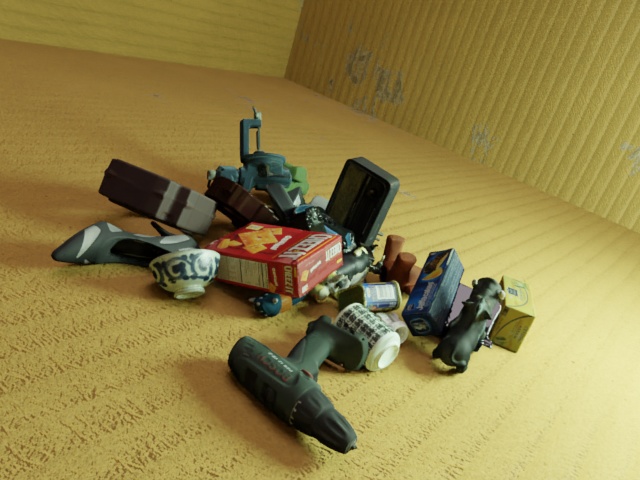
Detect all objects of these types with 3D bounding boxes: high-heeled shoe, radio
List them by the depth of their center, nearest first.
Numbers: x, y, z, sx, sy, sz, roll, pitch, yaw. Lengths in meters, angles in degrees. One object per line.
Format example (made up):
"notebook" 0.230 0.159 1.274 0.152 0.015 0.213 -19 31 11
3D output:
"high-heeled shoe" -0.330 0.033 0.958 0.145 0.086 0.249 43 37 17
"radio" 0.090 -0.072 1.298 0.131 0.229 0.073 32 27 18

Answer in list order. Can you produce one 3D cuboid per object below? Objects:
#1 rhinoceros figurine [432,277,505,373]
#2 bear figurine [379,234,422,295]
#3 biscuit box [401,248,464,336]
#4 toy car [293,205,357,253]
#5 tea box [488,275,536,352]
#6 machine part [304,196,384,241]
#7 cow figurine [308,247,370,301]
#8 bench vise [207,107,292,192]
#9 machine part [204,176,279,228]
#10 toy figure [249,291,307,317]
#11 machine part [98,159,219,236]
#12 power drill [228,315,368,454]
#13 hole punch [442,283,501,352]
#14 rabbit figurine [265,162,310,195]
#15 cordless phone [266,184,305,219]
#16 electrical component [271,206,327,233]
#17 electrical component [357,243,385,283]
"rhinoceros figurine" 0.275 0.152 0.994 0.073 0.112 0.190 27 65 23
"bear figurine" 0.238 0.074 1.203 0.196 0.131 0.120 6 29 -12
"biscuit box" 0.228 0.101 1.068 0.059 0.062 0.203 -13 28 37
"toy car" -0.003 -0.004 1.228 0.162 0.103 0.109 36 24 5
"tea box" 0.417 0.158 1.179 0.068 0.098 0.169 22 25 10
"machine part" 0.051 -0.052 1.414 0.243 0.079 0.079 24 23 14
"cow figurine" 0.044 0.069 1.108 0.068 0.098 0.167 36 27 22
"bench vise" -0.185 -0.216 1.400 0.224 0.240 0.129 0 -7 -7
"machine part" -0.178 -0.071 1.201 0.179 0.056 0.179 33 -13 9
"toy figure" -0.069 0.103 0.994 0.058 0.064 0.154 58 34 0
"machine part" -0.330 -0.083 1.104 0.202 0.087 0.201 20 -4 14
"power drill" -0.006 0.202 0.804 0.232 0.085 0.207 25 31 23
"hole punch" 0.294 0.168 1.102 0.142 0.092 0.116 30 56 20
"rabbit figurine" -0.103 -0.159 1.544 0.159 0.121 0.170 20 3 24
"cordless phone" -0.134 -0.087 1.296 0.184 0.089 0.146 14 -20 12
"electrical component" -0.046 0.004 1.143 0.058 0.134 0.115 -11 79 -54
"electrical component" 0.108 0.049 1.221 0.045 0.078 0.102 13 23 -17
